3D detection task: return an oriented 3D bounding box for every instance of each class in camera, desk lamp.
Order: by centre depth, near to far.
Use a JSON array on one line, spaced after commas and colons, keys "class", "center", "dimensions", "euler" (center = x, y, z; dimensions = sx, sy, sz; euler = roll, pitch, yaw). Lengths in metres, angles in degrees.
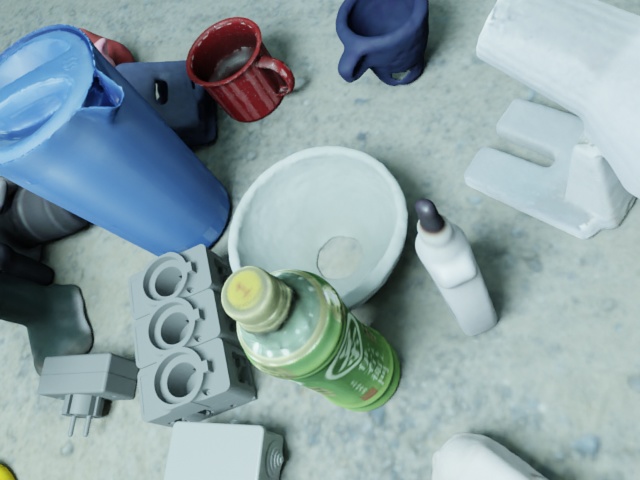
[{"class": "desk lamp", "center": [0.195, -0.083, 0.404], "dimensions": [0.202, 0.214, 0.118], "euler": [30, 80, 31]}, {"class": "camera", "center": [-0.344, -0.019, 0.666], "dimensions": [0.136, 0.101, 0.143], "euler": [-14, 62, 16]}]

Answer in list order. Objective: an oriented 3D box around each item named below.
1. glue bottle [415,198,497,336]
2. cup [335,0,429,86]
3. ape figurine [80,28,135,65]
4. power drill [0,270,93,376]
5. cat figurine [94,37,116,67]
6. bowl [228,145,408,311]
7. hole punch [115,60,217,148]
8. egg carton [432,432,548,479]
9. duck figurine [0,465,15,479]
[{"class": "glue bottle", "center": [0.095, 0.014, 0.424], "dimensions": [0.037, 0.174, 0.078], "euler": [-29, 59, 8]}, {"class": "cup", "center": [0.065, -0.191, 0.579], "dimensions": [0.091, 0.095, 0.118], "euler": [27, 79, 30]}, {"class": "ape figurine", "center": [-0.295, -0.242, 0.756], "dimensions": [0.076, 0.092, 0.077], "euler": [-40, 58, 1]}, {"class": "power drill", "center": [-0.326, 0.065, 0.556], "dimensions": [0.075, 0.209, 0.229], "euler": [-35, 58, 5]}, {"class": "cat figurine", "center": [-0.293, -0.184, 0.712], "dimensions": [0.128, 0.118, 0.067], "euler": [-36, 58, 4]}, {"class": "bowl", "center": [0.005, 0.002, 0.526], "dimensions": [0.167, 0.075, 0.167], "euler": [-9, 63, 19]}, {"class": "hole punch", "center": [-0.182, -0.163, 0.672], "dimensions": [0.101, 0.091, 0.108], "euler": [-19, 61, 14]}, {"class": "egg carton", "center": [0.128, 0.207, 0.381], "dimensions": [0.149, 0.070, 0.107], "euler": [32, 82, 31]}, {"class": "duck figurine", "center": [-0.359, 0.252, 0.554], "dimensions": [0.104, 0.086, 0.077], "euler": [8, 70, 26]}]
